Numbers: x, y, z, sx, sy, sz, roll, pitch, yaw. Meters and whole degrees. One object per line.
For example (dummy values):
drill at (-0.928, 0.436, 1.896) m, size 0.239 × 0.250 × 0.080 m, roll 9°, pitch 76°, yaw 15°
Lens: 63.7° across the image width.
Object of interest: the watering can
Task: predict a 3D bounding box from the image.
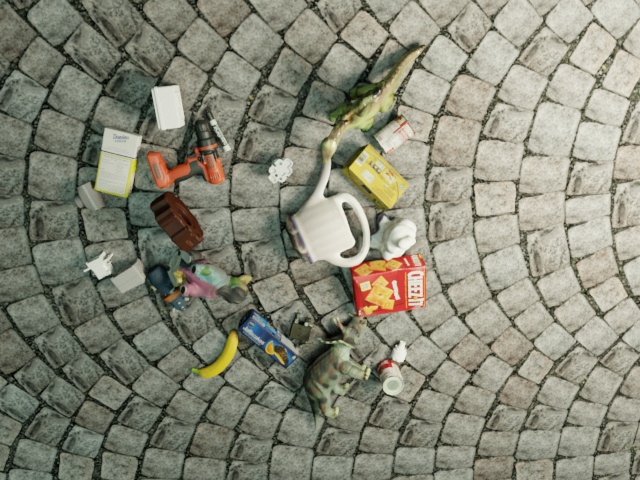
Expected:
watering can at (0.004, -0.074, 1.462) m, size 0.224 × 0.104 × 0.347 m, roll -23°, pitch 93°, yaw 0°

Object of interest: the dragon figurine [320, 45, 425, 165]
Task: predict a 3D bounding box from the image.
dragon figurine at (0.135, -0.360, 1.323) m, size 0.121 × 0.245 × 0.407 m, roll 40°, pitch 101°, yaw -9°

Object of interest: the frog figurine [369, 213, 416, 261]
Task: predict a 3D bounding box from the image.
frog figurine at (0.225, -0.002, 1.455) m, size 0.139 × 0.160 × 0.121 m, roll -43°, pitch 119°, yaw -21°
